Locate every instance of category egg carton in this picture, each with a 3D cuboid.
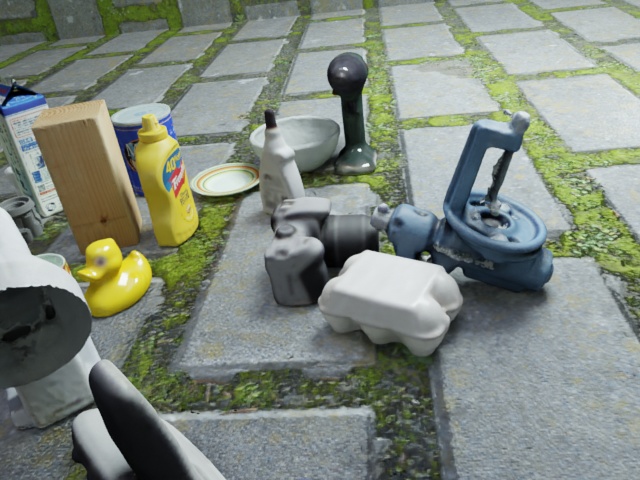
[{"bbox_3d":[0.079,0.068,0.641,0.149,0.069,0.107,11,35,28],"label":"egg carton"}]

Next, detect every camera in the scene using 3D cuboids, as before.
[{"bbox_3d":[0.007,0.003,0.734,0.136,0.101,0.143,-2,31,8],"label":"camera"}]

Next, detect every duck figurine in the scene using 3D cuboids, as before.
[{"bbox_3d":[-0.272,0.038,0.747,0.077,0.086,0.105,10,35,26],"label":"duck figurine"}]

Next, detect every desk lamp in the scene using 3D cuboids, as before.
[{"bbox_3d":[-0.290,0.081,0.555,0.118,0.214,0.202,-23,34,-25],"label":"desk lamp"}]

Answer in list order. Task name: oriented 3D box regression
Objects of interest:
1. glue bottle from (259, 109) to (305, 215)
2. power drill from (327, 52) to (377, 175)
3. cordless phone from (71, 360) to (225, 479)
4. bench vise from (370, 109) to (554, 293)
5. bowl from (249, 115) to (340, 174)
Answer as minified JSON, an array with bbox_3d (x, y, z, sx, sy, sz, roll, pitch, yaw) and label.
[{"bbox_3d":[-0.064,-0.115,0.873,0.077,0.173,0.037,18,39,36],"label":"glue bottle"},{"bbox_3d":[0.055,-0.226,0.998,0.075,0.209,0.229,-3,31,8],"label":"power drill"},{"bbox_3d":[-0.143,0.147,0.443,0.147,0.185,0.094,23,42,40],"label":"cordless phone"},{"bbox_3d":[0.161,-0.035,0.649,0.207,0.220,0.121,-6,31,2],"label":"bench vise"},{"bbox_3d":[-0.042,-0.166,1.049,0.167,0.075,0.167,-5,31,3],"label":"bowl"}]
